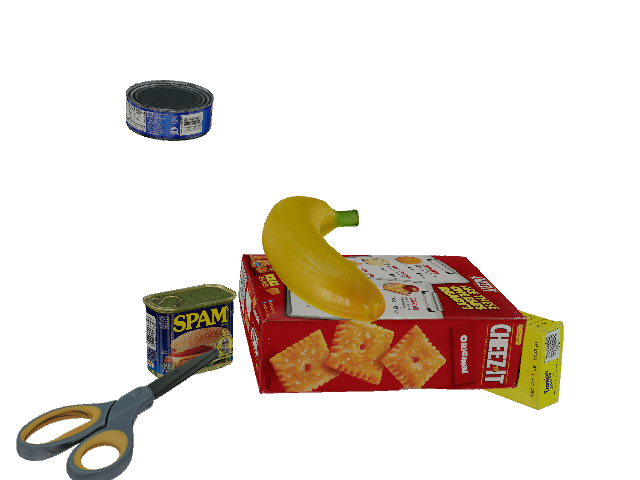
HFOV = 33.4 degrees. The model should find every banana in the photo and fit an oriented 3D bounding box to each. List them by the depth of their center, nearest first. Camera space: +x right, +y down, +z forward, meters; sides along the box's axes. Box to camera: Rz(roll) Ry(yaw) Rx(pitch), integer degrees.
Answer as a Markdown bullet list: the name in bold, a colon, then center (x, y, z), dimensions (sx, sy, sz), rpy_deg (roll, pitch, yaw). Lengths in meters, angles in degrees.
- **banana**: center (-0.002, 0.003, 0.674), dimensions (0.069, 0.037, 0.198), rpy_deg (-2, 19, -2)

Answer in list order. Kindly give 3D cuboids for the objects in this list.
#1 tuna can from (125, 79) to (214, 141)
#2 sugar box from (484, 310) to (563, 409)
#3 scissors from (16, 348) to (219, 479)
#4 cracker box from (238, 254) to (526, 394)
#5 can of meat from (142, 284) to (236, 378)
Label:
- **tuna can**: center (-0.149, -0.128, 1.052), dimensions (0.086, 0.034, 0.086), rpy_deg (5, 27, -3)
- **sugar box**: center (0.184, 0.117, 1.191), dimensions (0.177, 0.093, 0.048), rpy_deg (14, 18, 43)
- **scissors**: center (-0.139, 0.139, 0.847), dimensions (0.201, 0.016, 0.096), rpy_deg (-17, 36, -35)
- **cracker box**: center (0.044, 0.068, 0.909), dimensions (0.213, 0.072, 0.164), rpy_deg (1, 17, -11)
- **can of meat**: center (-0.145, 0.101, 1.187), dimensions (0.101, 0.084, 0.058), rpy_deg (-10, 19, -35)
